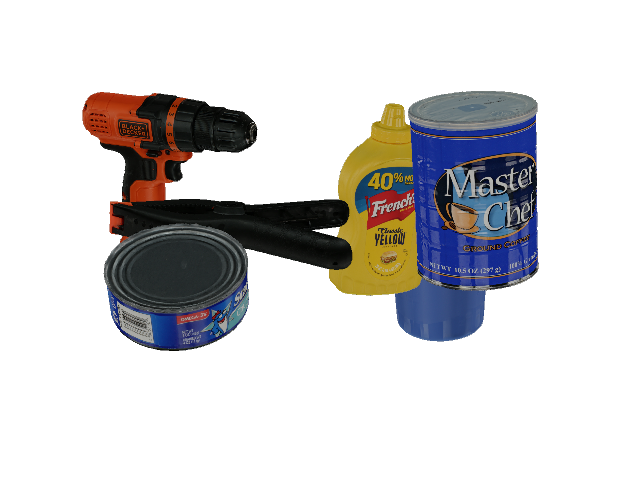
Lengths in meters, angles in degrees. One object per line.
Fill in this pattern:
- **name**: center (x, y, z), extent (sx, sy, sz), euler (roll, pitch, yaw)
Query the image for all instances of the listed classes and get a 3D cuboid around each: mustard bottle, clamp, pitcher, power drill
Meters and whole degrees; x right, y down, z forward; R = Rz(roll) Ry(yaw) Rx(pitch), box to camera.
- **mustard bottle**: center (0.064, -0.042, 1.070), extent (0.096, 0.192, 0.058), euler (-2, 21, -19)
- **clamp**: center (-0.070, -0.010, 0.882), extent (0.210, 0.036, 0.164), euler (2, 13, -7)
- **pitcher**: center (0.152, -0.009, 1.295), extent (0.149, 0.243, 0.145), euler (0, 23, 8)
- **power drill**: center (-0.146, -0.057, 1.078), extent (0.185, 0.188, 0.057), euler (10, 30, 21)

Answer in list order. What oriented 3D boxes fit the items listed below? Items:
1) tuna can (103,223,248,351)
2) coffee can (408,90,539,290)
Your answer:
- **tuna can**: center (-0.086, 0.027, 0.644), extent (0.086, 0.034, 0.086), euler (0, 36, 0)
- **coffee can**: center (0.127, -0.043, 0.877), extent (0.103, 0.140, 0.103), euler (-5, 20, 1)
